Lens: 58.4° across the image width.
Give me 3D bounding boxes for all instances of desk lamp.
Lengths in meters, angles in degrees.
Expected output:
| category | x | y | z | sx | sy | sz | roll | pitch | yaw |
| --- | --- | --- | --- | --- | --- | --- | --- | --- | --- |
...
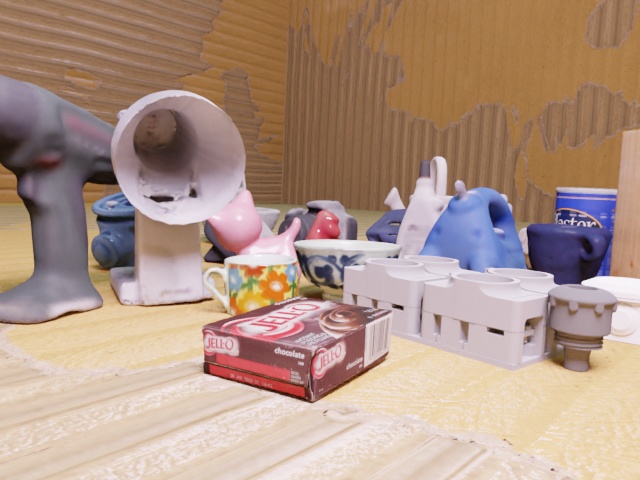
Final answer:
| category | x | y | z | sx | sy | sz | roll | pitch | yaw |
| --- | --- | --- | --- | --- | --- | --- | --- | --- | --- |
| desk lamp | -0.162 | -0.042 | 0.594 | 0.118 | 0.213 | 0.202 | 0 | 6 | -27 |

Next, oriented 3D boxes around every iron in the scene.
| category | x | y | z | sx | sy | sz | roll | pitch | yaw |
| --- | --- | --- | --- | --- | --- | --- | --- | --- | --- |
| iron | 0.229 | -0.008 | 0.790 | 0.118 | 0.141 | 0.259 | 6 | 7 | 34 |

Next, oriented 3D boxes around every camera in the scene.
| category | x | y | z | sx | sy | sz | roll | pitch | yaw |
| --- | --- | --- | --- | --- | --- | --- | --- | --- | --- |
| camera | -0.021 | -0.023 | 1.042 | 0.142 | 0.101 | 0.137 | 7 | 7 | 40 |

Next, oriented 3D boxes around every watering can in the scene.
| category | x | y | z | sx | sy | sz | roll | pitch | yaw |
| --- | --- | --- | --- | --- | --- | --- | --- | --- | --- |
| watering can | 0.218 | -0.067 | 1.130 | 0.173 | 0.194 | 0.100 | 0 | 6 | -23 |

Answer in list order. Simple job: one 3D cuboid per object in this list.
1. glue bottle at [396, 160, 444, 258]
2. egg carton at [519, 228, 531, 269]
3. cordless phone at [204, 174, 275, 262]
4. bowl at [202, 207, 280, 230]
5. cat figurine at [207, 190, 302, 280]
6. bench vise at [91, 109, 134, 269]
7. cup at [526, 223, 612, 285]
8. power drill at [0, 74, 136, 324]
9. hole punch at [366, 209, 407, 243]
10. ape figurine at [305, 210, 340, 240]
| category | x | y | z | sx | sy | sz | roll | pitch | yaw |
| --- | --- | --- | --- | --- | --- | --- | --- | --- | --- |
| glue bottle | 0.158 | -0.035 | 0.877 | 0.078 | 0.173 | 0.037 | 5 | 6 | 25 |
| egg carton | 0.395 | 0.018 | 0.976 | 0.107 | 0.069 | 0.150 | 3 | 6 | 5 |
| cordless phone | -0.122 | -0.058 | 0.919 | 0.094 | 0.185 | 0.148 | 4 | 6 | 14 |
| bowl | -0.165 | -0.028 | 1.168 | 0.167 | 0.075 | 0.167 | 3 | 6 | 0 |
| cat figurine | -0.085 | -0.006 | 0.746 | 0.128 | 0.118 | 0.067 | 2 | 6 | -9 |
| bench vise | -0.255 | -0.074 | 0.850 | 0.121 | 0.220 | 0.207 | 3 | 6 | 7 |
| cup | 0.287 | 0.031 | 0.654 | 0.091 | 0.095 | 0.117 | 2 | 6 | -4 |
| power drill | -0.255 | -0.037 | 0.518 | 0.075 | 0.208 | 0.230 | 4 | 6 | 19 |
| hole punch | 0.148 | -0.011 | 1.053 | 0.108 | 0.091 | 0.101 | 7 | 7 | 36 |
| ape figurine | 0.008 | 0.003 | 0.834 | 0.076 | 0.092 | 0.078 | 5 | 6 | 23 |
